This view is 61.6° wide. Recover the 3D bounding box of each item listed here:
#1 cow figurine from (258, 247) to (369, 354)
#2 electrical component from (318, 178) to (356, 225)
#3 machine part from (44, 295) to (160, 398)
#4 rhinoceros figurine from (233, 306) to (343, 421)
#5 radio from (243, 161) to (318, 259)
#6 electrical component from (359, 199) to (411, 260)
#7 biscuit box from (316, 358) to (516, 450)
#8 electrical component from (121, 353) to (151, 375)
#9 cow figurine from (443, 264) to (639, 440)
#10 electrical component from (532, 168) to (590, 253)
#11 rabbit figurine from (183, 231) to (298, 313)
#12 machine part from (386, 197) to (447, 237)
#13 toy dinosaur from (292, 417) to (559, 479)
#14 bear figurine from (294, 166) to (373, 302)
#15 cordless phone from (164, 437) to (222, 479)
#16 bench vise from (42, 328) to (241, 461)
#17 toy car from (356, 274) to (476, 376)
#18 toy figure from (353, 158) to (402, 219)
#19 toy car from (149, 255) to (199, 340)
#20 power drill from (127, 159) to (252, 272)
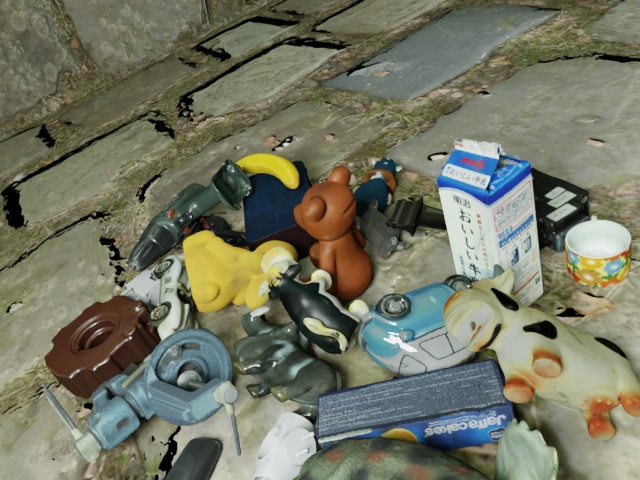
[{"bbox_3d":[-0.021,0.076,0.681,0.167,0.068,0.098,38,18,13],"label":"cow figurine"},{"bbox_3d":[0.029,-0.052,0.919,0.048,0.074,0.119,-17,31,8],"label":"electrical component"},{"bbox_3d":[-0.346,0.162,0.853,0.179,0.056,0.179,-16,35,11],"label":"machine part"},{"bbox_3d":[-0.051,0.151,0.692,0.112,0.073,0.191,-38,38,-20],"label":"rhinoceros figurine"},{"bbox_3d":[-0.068,-0.052,0.976,0.131,0.073,0.230,-19,36,3],"label":"radio"},{"bbox_3d":[0.105,-0.018,0.842,0.045,0.078,0.102,-40,15,38],"label":"electrical component"},{"bbox_3d":[0.101,0.187,0.573,0.203,0.059,0.063,-15,34,11],"label":"biscuit box"},{"bbox_3d":[-0.265,0.207,0.777,0.063,0.021,0.094,15,49,40],"label":"electrical component"},{"bbox_3d":[0.216,0.102,0.541,0.195,0.085,0.127,24,33,-3],"label":"cow figurine"},{"bbox_3d":[0.309,-0.036,0.762,0.115,0.058,0.134,-30,36,-8],"label":"electrical component"},{"bbox_3d":[-0.113,0.039,0.815,0.173,0.121,0.162,-11,7,-15],"label":"rabbit figurine"},{"bbox_3d":[0.176,-0.029,0.809,0.139,0.039,0.084,14,35,18],"label":"machine part"},{"bbox_3d":[0.060,0.241,0.484,0.405,0.131,0.192,-2,27,33],"label":"toy dinosaur"},{"bbox_3d":[0.002,-0.003,0.762,0.132,0.195,0.120,3,45,33],"label":"bear figurine"},{"bbox_3d":[-0.204,0.290,0.603,0.147,0.088,0.184,-6,27,24],"label":"cordless phone"},{"bbox_3d":[-0.186,0.188,0.657,0.223,0.128,0.241,-24,10,-38],"label":"bench vise"},{"bbox_3d":[0.130,0.115,0.633,0.162,0.109,0.103,-16,56,-11],"label":"toy car"},{"bbox_3d":[0.100,-0.095,0.953,0.058,0.064,0.154,-45,10,41],"label":"toy figure"},{"bbox_3d":[-0.228,0.098,0.858,0.056,0.073,0.202,-24,35,4],"label":"toy car"},{"bbox_3d":[-0.228,-0.047,0.970,0.207,0.086,0.232,-33,19,32],"label":"power drill"}]
